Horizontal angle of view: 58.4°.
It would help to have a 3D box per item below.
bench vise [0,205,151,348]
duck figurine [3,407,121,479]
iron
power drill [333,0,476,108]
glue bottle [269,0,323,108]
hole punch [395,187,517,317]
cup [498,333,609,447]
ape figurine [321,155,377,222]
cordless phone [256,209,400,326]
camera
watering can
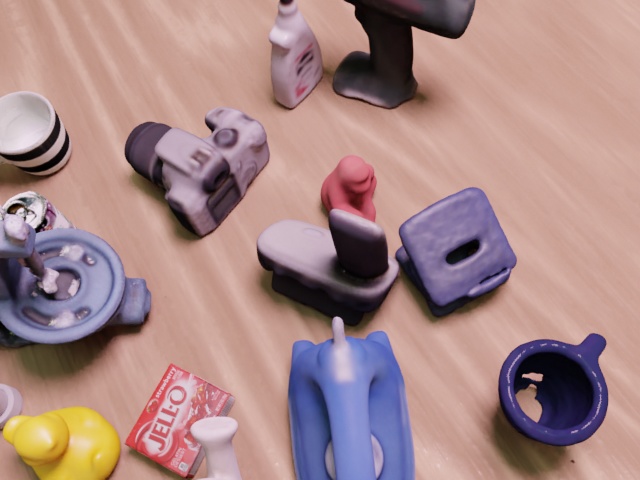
[{"bbox_3d":[-0.290,0.049,0.543,0.207,0.220,0.121,-21,65,-6],"label":"bench vise"},{"bbox_3d":[-0.249,0.194,0.545,0.104,0.086,0.077,15,67,11],"label":"duck figurine"},{"bbox_3d":[0.031,0.196,0.494,0.118,0.141,0.258,-8,64,1],"label":"iron"},{"bbox_3d":[0.059,-0.257,0.670,0.229,0.208,0.076,18,67,12],"label":"power drill"},{"bbox_3d":[-0.033,-0.240,0.687,0.037,0.173,0.078,29,70,17],"label":"glue bottle"},{"bbox_3d":[0.145,0.013,0.601,0.109,0.091,0.101,-28,66,-9],"label":"hole punch"},{"bbox_3d":[0.213,0.138,0.534,0.118,0.095,0.091,-42,69,-15],"label":"cup"},{"bbox_3d":[0.036,-0.060,0.642,0.076,0.092,0.078,32,71,18],"label":"ape figurine"},{"bbox_3d":[0.005,0.002,0.563,0.147,0.185,0.094,19,67,13],"label":"cordless phone"},{"bbox_3d":[-0.152,-0.102,0.671,0.136,0.101,0.143,30,70,17],"label":"camera"},{"bbox_3d":[-0.089,0.235,0.455,0.101,0.194,0.172,-22,65,-6],"label":"watering can"}]
